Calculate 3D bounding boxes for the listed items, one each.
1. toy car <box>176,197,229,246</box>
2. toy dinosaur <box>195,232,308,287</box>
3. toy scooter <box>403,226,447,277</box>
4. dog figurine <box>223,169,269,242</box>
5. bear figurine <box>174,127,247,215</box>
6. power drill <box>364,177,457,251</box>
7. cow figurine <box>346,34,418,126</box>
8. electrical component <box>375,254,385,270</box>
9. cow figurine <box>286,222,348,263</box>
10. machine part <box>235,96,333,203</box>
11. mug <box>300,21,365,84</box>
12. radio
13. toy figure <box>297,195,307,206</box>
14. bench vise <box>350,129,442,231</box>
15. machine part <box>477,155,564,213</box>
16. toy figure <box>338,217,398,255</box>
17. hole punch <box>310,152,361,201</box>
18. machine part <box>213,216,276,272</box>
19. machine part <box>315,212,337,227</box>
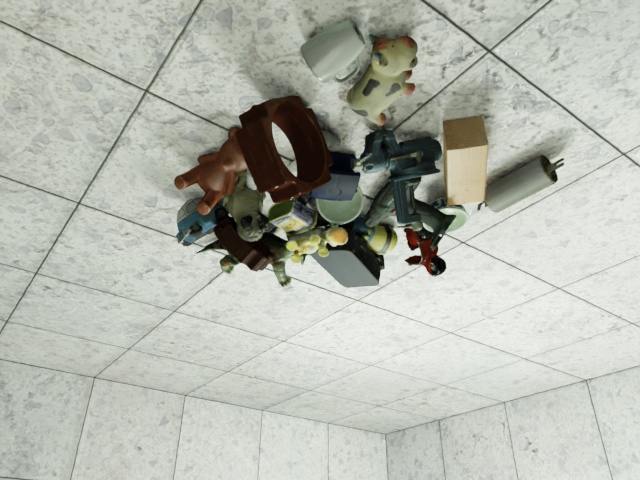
[{"bbox_3d":[-0.328,-0.059,1.441,0.103,0.161,0.109,54,140,2],"label":"toy car"},{"bbox_3d":[-0.185,0.020,1.569,0.405,0.131,0.192,7,130,4],"label":"toy dinosaur"},{"bbox_3d":[0.283,0.020,1.533,0.075,0.183,0.135,-19,180,-29],"label":"toy scooter"},{"bbox_3d":[-0.196,-0.062,1.362,0.121,0.190,0.172,11,148,-16],"label":"dog figurine"},{"bbox_3d":[-0.233,-0.163,1.262,0.120,0.132,0.196,50,138,-11],"label":"bear figurine"},{"bbox_3d":[0.235,-0.065,1.392,0.207,0.086,0.232,40,138,14],"label":"power drill"},{"bbox_3d":[0.121,-0.321,1.054,0.127,0.085,0.195,12,147,-28],"label":"cow figurine"},{"bbox_3d":[0.166,0.072,1.699,0.075,0.048,0.119,-9,145,16],"label":"electrical component"},{"bbox_3d":[-0.001,-0.003,1.406,0.167,0.098,0.068,-15,113,18],"label":"cow figurine"},{"bbox_3d":[-0.072,-0.189,1.122,0.087,0.201,0.200,-17,99,36],"label":"machine part"},{"bbox_3d":[0.036,-0.349,1.009,0.107,0.081,0.109,-30,126,26],"label":"mug"},{"bbox_3d":[0.077,0.055,1.518,0.131,0.073,0.229,-6,148,31],"label":"radio"},{"bbox_3d":[-0.076,-0.112,1.402,0.064,0.058,0.154,14,156,23],"label":"toy figure"},{"bbox_3d":[0.184,-0.135,1.226,0.224,0.240,0.129,-14,-171,-26],"label":"bench vise"},{"bbox_3d":[0.495,-0.137,1.339,0.079,0.079,0.243,24,141,-32],"label":"machine part"},{"bbox_3d":[0.142,-0.014,1.533,0.180,0.082,0.089,26,142,-30],"label":"toy figure"},{"bbox_3d":[0.034,-0.141,1.291,0.142,0.092,0.115,3,124,-11],"label":"hole punch"},{"bbox_3d":[-0.198,0.007,1.420,0.056,0.180,0.179,-46,133,9],"label":"machine part"},{"bbox_3d":[0.004,-0.056,1.456,0.084,0.039,0.139,-38,161,30],"label":"machine part"}]
